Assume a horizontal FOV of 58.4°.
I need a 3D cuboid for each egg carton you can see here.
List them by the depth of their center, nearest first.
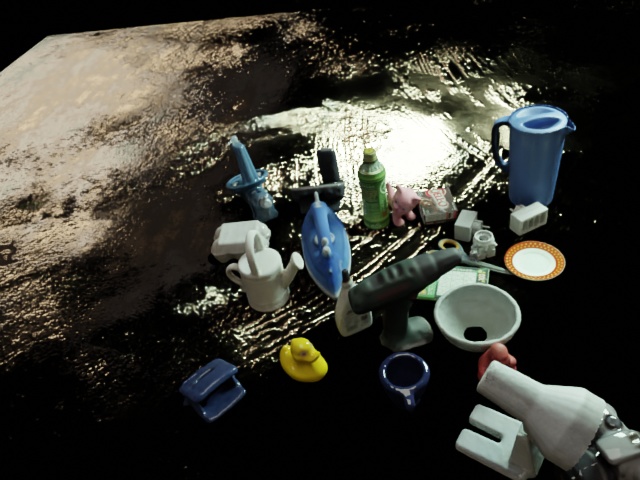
[{"bbox_3d":[-0.202,0.004,1.470,0.150,0.069,0.107,-6,40,5],"label":"egg carton"}]

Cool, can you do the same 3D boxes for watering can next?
[{"bbox_3d":[-0.126,0.060,1.289,0.173,0.194,0.100,-17,40,-7],"label":"watering can"}]

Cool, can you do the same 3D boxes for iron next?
[{"bbox_3d":[0.013,0.005,1.364,0.118,0.142,0.258,-11,40,0],"label":"iron"}]

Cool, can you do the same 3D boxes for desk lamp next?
[{"bbox_3d":[0.323,0.289,0.901,0.202,0.214,0.118,18,48,31],"label":"desk lamp"}]

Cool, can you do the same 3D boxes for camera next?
[{"bbox_3d":[0.435,0.341,0.903,0.137,0.101,0.143,-17,40,-8],"label":"camera"}]

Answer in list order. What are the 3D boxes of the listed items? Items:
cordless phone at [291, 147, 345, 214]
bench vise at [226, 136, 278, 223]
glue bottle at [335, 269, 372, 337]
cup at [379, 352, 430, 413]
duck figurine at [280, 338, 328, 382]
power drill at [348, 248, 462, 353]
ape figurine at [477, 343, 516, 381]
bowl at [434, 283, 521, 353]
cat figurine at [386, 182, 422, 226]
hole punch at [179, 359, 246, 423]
[{"bbox_3d":[-0.010,-0.168,1.540,0.147,0.185,0.094,-8,40,4],"label":"cordless phone"},{"bbox_3d":[-0.178,-0.168,1.550,0.206,0.220,0.122,27,53,37],"label":"bench vise"},{"bbox_3d":[0.063,0.124,1.187,0.078,0.173,0.037,-21,41,-12],"label":"glue bottle"},{"bbox_3d":[0.158,0.278,1.045,0.091,0.095,0.117,-9,40,3],"label":"cup"},{"bbox_3d":[-0.038,0.231,1.152,0.104,0.086,0.078,18,48,30],"label":"duck figurine"},{"bbox_3d":[0.173,0.121,1.138,0.229,0.209,0.075,-16,40,-6],"label":"power drill"},{"bbox_3d":[0.329,0.229,1.066,0.078,0.092,0.076,-12,40,-2],"label":"ape figurine"},{"bbox_3d":[0.315,0.169,1.154,0.167,0.075,0.167,-6,40,6],"label":"bowl"},{"bbox_3d":[0.206,-0.104,1.468,0.067,0.118,0.127,-24,41,-15],"label":"cat figurine"},{"bbox_3d":[-0.218,0.285,1.124,0.109,0.091,0.100,-37,46,-28],"label":"hole punch"}]
